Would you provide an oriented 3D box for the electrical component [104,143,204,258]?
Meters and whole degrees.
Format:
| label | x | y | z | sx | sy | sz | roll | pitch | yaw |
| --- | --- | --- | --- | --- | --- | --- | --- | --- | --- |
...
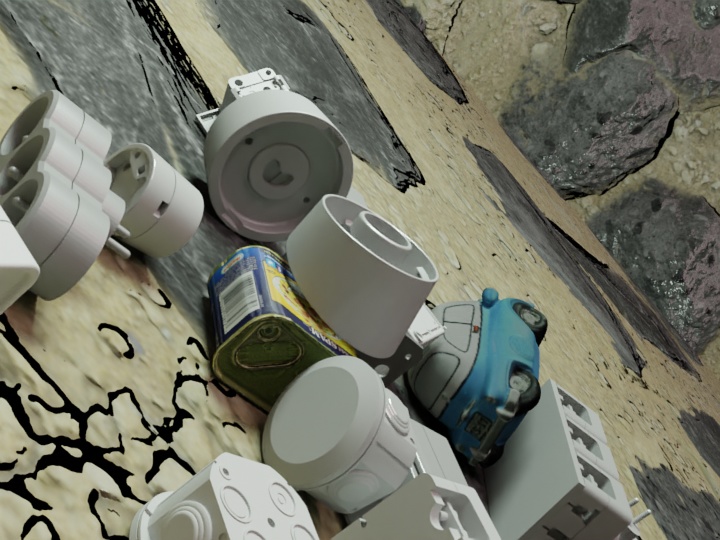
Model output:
| label | x | y | z | sx | sy | sz | roll | pitch | yaw |
| --- | --- | --- | --- | --- | --- | --- | --- | --- | --- |
| electrical component | -0.126 | -0.039 | 0.634 | 0.047 | 0.055 | 0.055 | 39 | 20 | -44 |

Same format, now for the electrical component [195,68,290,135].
| label | x | y | z | sx | sy | sz | roll | pitch | yaw |
| --- | --- | --- | --- | --- | --- | --- | --- | --- | --- |
| electrical component | -0.088 | -0.129 | 0.885 | 0.081 | 0.063 | 0.042 | -23 | 68 | -30 |

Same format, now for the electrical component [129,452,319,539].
| label | x | y | z | sx | sy | sz | roll | pitch | yaw |
| --- | --- | --- | --- | --- | --- | --- | --- | --- | --- |
| electrical component | -0.056 | 0.124 | 0.470 | 0.080 | 0.051 | 0.080 | 45 | 17 | -18 |

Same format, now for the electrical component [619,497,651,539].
| label | x | y | z | sx | sy | sz | roll | pitch | yaw |
| --- | --- | --- | --- | --- | --- | --- | --- | --- | --- |
| electrical component | 0.217 | 0.223 | 0.932 | 0.138 | 0.074 | 0.052 | 43 | 18 | -24 |

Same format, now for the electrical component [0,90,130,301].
| label | x | y | z | sx | sy | sz | roll | pitch | yaw |
| --- | --- | --- | --- | --- | --- | --- | --- | --- | --- |
| electrical component | -0.148 | -0.033 | 0.562 | 0.074 | 0.052 | 0.138 | 40 | 19 | -32 |

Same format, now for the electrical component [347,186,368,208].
| label | x | y | z | sx | sy | sz | roll | pitch | yaw |
| --- | --- | --- | --- | --- | --- | --- | --- | --- | --- |
| electrical component | -0.017 | -0.049 | 0.965 | 0.081 | 0.042 | 0.063 | 39 | 17 | -34 |

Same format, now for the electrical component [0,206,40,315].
| label | x | y | z | sx | sy | sz | roll | pitch | yaw |
| --- | --- | --- | --- | --- | --- | --- | --- | --- | --- |
| electrical component | -0.182 | -0.009 | 0.421 | 0.059 | 0.054 | 0.095 | 55 | 17 | 13 |

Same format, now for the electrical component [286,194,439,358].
| label | x | y | z | sx | sy | sz | roll | pitch | yaw |
| --- | --- | --- | --- | --- | --- | --- | --- | --- | --- |
| electrical component | 0.000 | 0.000 | 0.687 | 0.099 | 0.064 | 0.099 | 33 | 17 | -11 |

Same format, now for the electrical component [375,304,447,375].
| label | x | y | z | sx | sy | sz | roll | pitch | yaw |
| --- | --- | --- | --- | --- | --- | --- | --- | --- | --- |
| electrical component | 0.018 | 0.043 | 0.821 | 0.061 | 0.061 | 0.096 | 53 | 17 | 8 |

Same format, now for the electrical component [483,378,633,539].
| label | x | y | z | sx | sy | sz | roll | pitch | yaw |
| --- | --- | --- | --- | --- | --- | --- | --- | --- | --- |
| electrical component | 0.152 | 0.167 | 0.843 | 0.062 | 0.089 | 0.150 | 37 | 20 | -13 |

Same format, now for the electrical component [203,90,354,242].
| label | x | y | z | sx | sy | sz | roll | pitch | yaw |
| --- | --- | --- | --- | --- | --- | --- | --- | --- | --- |
| electrical component | -0.065 | -0.082 | 0.801 | 0.108 | 0.108 | 0.060 | 38 | 15 | -36 |

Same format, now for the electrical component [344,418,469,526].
| label | x | y | z | sx | sy | sz | roll | pitch | yaw |
| --- | --- | --- | --- | --- | --- | --- | --- | --- | --- |
| electrical component | 0.024 | 0.133 | 0.642 | 0.061 | 0.062 | 0.096 | 34 | 23 | -44 |

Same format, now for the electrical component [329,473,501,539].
| label | x | y | z | sx | sy | sz | roll | pitch | yaw |
| --- | --- | --- | --- | --- | --- | --- | --- | --- | --- |
| electrical component | 0.025 | 0.152 | 0.554 | 0.056 | 0.089 | 0.050 | 29 | 27 | -51 |

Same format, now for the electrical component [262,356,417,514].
| label | x | y | z | sx | sy | sz | roll | pitch | yaw |
| --- | --- | --- | --- | --- | --- | --- | --- | --- | --- |
| electrical component | -0.011 | 0.093 | 0.607 | 0.051 | 0.080 | 0.080 | 45 | 17 | -38 |
